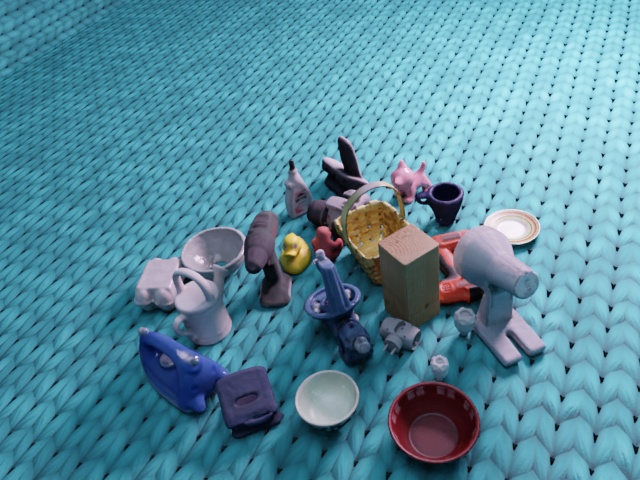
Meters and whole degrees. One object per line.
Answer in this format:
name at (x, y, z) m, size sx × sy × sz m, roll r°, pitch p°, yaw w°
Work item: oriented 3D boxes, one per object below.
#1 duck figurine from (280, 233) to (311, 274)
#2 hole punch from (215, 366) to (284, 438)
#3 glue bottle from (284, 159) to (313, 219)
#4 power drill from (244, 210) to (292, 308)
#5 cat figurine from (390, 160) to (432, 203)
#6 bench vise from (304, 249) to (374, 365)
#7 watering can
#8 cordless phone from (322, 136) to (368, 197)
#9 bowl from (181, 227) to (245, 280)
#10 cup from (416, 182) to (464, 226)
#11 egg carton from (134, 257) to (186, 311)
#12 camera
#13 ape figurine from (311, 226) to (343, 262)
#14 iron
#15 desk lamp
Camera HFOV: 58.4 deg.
duck figurine at (-0.065, 0.021, 1.411) m, size 0.077 × 0.086 × 0.104 m, roll 0°, pitch 42°, yaw 12°
hole punch at (-0.136, 0.310, 1.100) m, size 0.109 × 0.091 × 0.101 m, roll -19°, pitch 42°, yaw -9°
glue bottle at (-0.064, -0.142, 1.527) m, size 0.078 × 0.173 × 0.037 m, roll -34°, pitch 46°, yaw -24°
power drill at (-0.120, 0.051, 1.296) m, size 0.075 × 0.209 × 0.229 m, roll -6°, pitch 42°, yaw 5°
cat figurine at (0.237, -0.165, 1.531) m, size 0.128 × 0.118 × 0.067 m, roll -30°, pitch 45°, yaw -21°
bench vise at (0.048, 0.130, 1.165) m, size 0.122 × 0.220 × 0.206 m, roll -37°, pitch 48°, yaw -26°
watering can at (-0.262, 0.127, 1.252) m, size 0.100 × 0.194 × 0.173 m, roll -1°, pitch 42°, yaw 11°
cordless phone at (0.062, -0.221, 1.579) m, size 0.094 × 0.185 × 0.147 m, roll -31°, pitch 45°, yaw -21°
bowl at (-0.257, 0.046, 1.432) m, size 0.167 × 0.075 × 0.167 m, roll -6°, pitch 42°, yaw 5°
cup at (0.302, -0.083, 1.444) m, size 0.117 × 0.095 × 0.091 m, roll -4°, pitch 42°, yaw 8°
egg carton at (-0.384, 0.106, 1.396) m, size 0.107 × 0.069 × 0.150 m, roll -3°, pitch 42°, yaw 9°
camera at (0.043, -0.077, 1.487) m, size 0.136 × 0.101 × 0.143 m, roll 18°, pitch 49°, yaw 29°
ape figurine at (0.013, 0.005, 1.408) m, size 0.077 × 0.092 × 0.076 m, roll 13°, pitch 47°, yaw 25°
iron at (-0.309, 0.241, 1.175) m, size 0.257 × 0.142 × 0.119 m, roll 22°, pitch 51°, yaw 31°
desk lamp at (0.360, 0.101, 1.136) m, size 0.118 × 0.214 × 0.202 m, roll -21°, pitch 42°, yaw -12°
